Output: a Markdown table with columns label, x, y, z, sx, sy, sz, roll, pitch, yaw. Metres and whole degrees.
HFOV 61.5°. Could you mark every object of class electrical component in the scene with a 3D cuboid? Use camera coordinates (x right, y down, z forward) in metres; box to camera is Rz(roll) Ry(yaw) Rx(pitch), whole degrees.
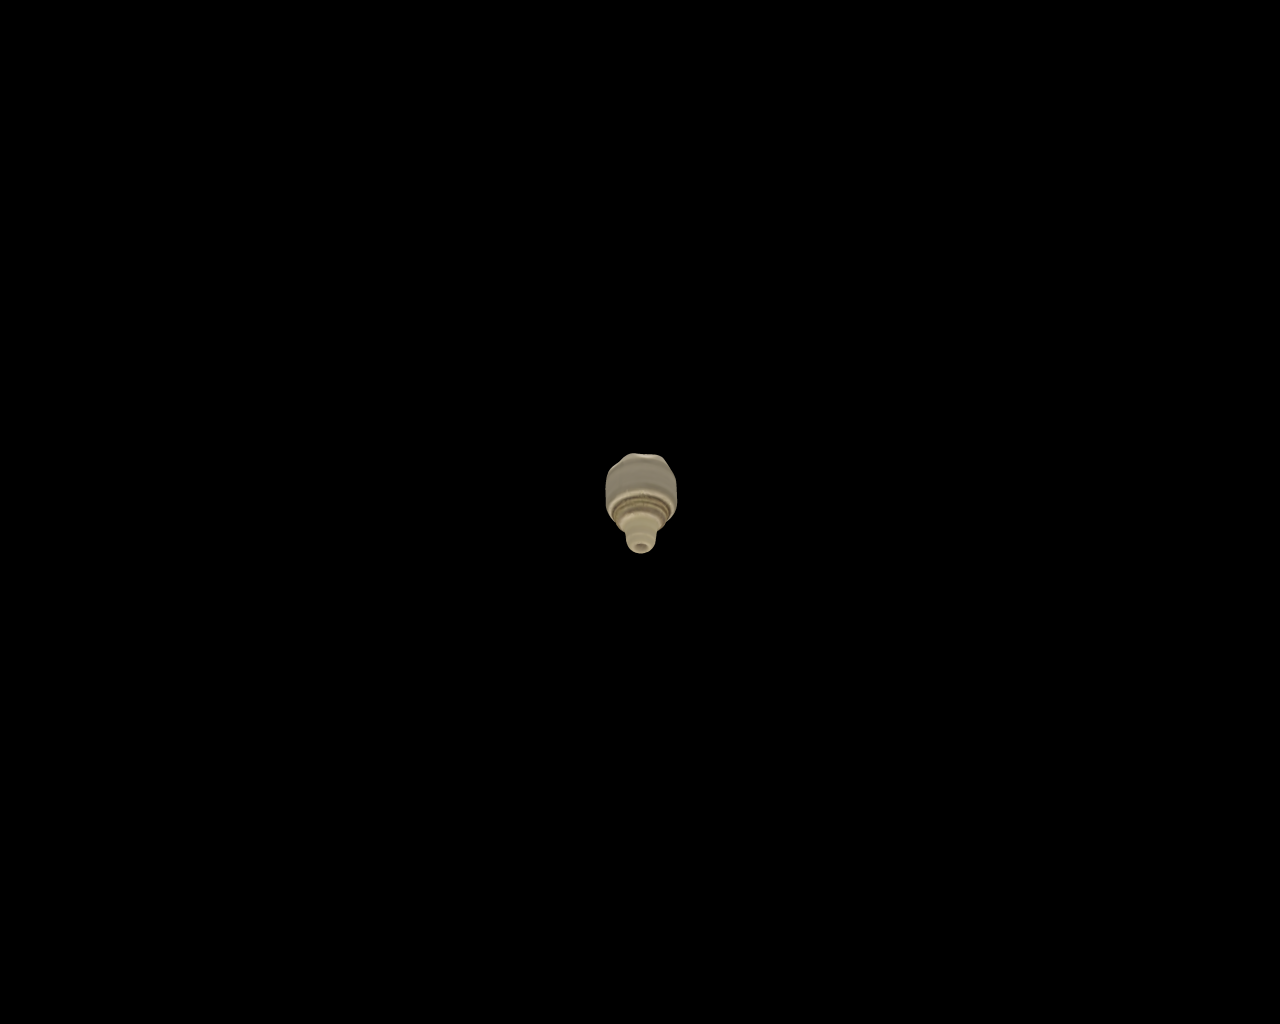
| label | x | y | z | sx | sy | sz | roll | pitch | yaw |
| --- | --- | --- | --- | --- | --- | --- | --- | --- | --- |
| electrical component | 0.001 | -0.003 | 0.650 | 0.043 | 0.062 | 0.043 | 0 | -38 | 0 |
